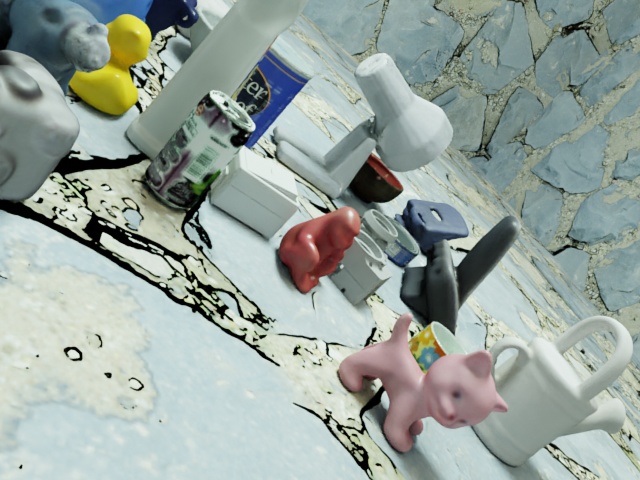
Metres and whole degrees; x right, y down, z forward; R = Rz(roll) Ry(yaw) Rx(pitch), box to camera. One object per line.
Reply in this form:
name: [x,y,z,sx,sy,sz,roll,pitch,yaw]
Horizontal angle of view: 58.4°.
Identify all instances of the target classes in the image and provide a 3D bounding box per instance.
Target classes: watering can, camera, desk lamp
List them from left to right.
camera: [-0.234,-0.103,0.336,0.136,0.100,0.144,51,21,17]
desk lamp: [0.071,-0.166,0.885,0.204,0.213,0.117,32,23,-31]
watering can: [0.272,0.164,0.654,0.173,0.193,0.100,31,24,-33]

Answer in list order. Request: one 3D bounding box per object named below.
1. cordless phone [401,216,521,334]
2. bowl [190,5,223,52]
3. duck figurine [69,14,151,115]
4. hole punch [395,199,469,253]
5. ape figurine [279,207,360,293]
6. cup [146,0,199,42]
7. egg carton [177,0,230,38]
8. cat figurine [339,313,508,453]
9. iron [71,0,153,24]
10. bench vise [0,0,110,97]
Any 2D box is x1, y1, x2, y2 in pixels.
cordless phone: [0.208,0.031,0.807,0.094,0.185,0.147,41,20,-9]
bowl: [-0.144,-0.285,0.905,0.168,0.074,0.167,38,21,-17]
duck figurine: [-0.204,-0.183,0.574,0.078,0.086,0.104,29,25,-37]
hole punch: [0.207,-0.030,1.061,0.101,0.091,0.108,31,24,-34]
ape figurine: [0.006,0.002,0.606,0.078,0.092,0.076,22,30,-47]
cup: [-0.220,-0.308,0.775,0.117,0.095,0.092,50,21,15]
egg carton: [-0.201,-0.391,1.011,0.107,0.069,0.151,50,21,16]
cat figurine: [0.101,0.124,0.513,0.127,0.117,0.067,49,20,13]
iron: [-0.283,-0.324,0.615,0.259,0.141,0.118,30,24,-35]
bench vise: [-0.213,-0.231,0.454,0.207,0.219,0.121,43,20,-3]
